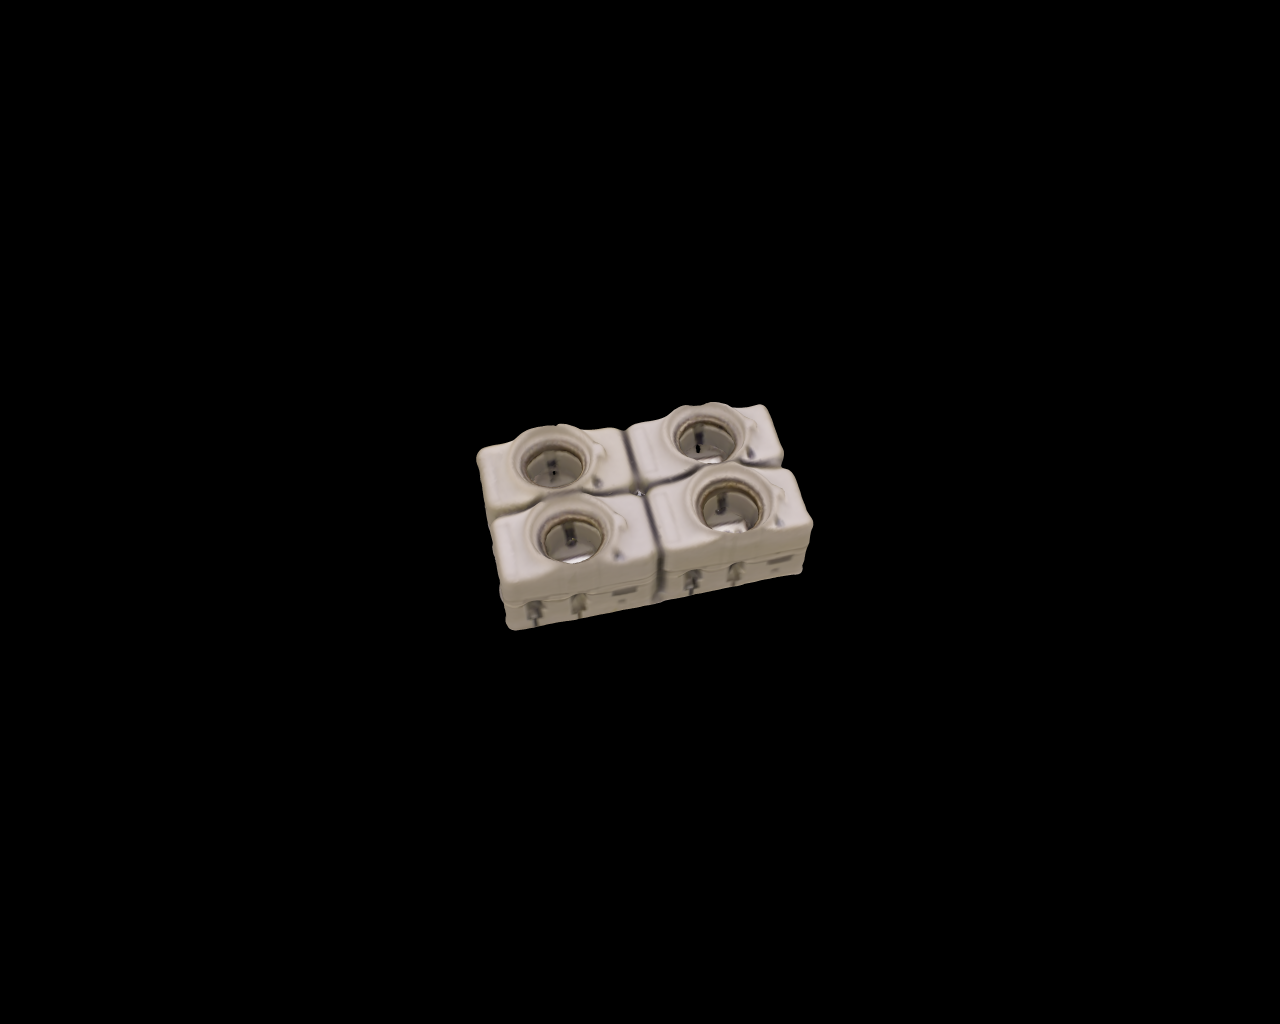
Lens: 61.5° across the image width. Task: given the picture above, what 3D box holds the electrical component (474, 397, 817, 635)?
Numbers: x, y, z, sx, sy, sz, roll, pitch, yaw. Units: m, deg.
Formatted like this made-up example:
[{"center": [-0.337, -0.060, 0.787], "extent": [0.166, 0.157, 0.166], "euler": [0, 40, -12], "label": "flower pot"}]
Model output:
[{"center": [0.001, -0.003, 0.650], "extent": [0.186, 0.105, 0.060], "euler": [-10, -36, -8], "label": "electrical component"}]
